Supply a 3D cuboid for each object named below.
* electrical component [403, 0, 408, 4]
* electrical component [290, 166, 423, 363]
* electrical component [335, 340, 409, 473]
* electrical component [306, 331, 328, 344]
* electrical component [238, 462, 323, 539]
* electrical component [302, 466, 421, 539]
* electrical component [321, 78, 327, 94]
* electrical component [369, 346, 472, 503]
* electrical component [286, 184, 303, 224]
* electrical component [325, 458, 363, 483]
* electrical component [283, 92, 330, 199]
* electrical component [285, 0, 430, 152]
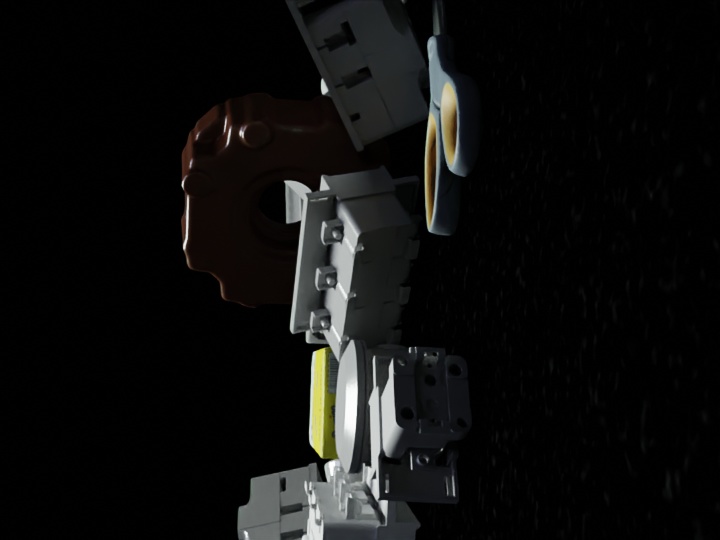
[{"bbox_3d":[0.008,-0.220,0.792,0.048,0.062,0.048,-177,90,-84],"label":"electrical component"},{"bbox_3d":[0.000,0.000,0.721,0.121,0.079,0.063,99,151,-42],"label":"electrical component"},{"bbox_3d":[0.013,0.083,0.653,0.080,0.051,0.080,-177,90,-83],"label":"electrical component"},{"bbox_3d":[-0.027,0.023,1.049,0.076,0.047,0.065,-94,9,-46],"label":"electrical component"},{"bbox_3d":[-0.045,0.240,0.842,0.089,0.062,0.150,-97,-7,-56],"label":"electrical component"},{"bbox_3d":[-0.003,0.170,0.700,0.121,0.063,0.078,-170,83,-83],"label":"electrical component"},{"bbox_3d":[-0.003,-0.212,0.928,0.073,0.052,0.138,113,159,-70],"label":"electrical component"},{"bbox_3d":[0.030,0.075,0.552,0.063,0.042,0.081,105,166,-56],"label":"electrical component"},{"bbox_3d":[-0.027,-0.057,1.005,0.121,0.079,0.063,-97,-10,-56],"label":"electrical component"},{"bbox_3d":[-0.004,0.171,0.794,0.045,0.045,0.055,106,165,-64],"label":"electrical component"},{"bbox_3d":[-0.022,-0.098,0.890,0.099,0.064,0.099,-49,-12,-14],"label":"electrical component"},{"bbox_3d":[-0.014,-0.184,0.668,0.105,0.060,0.186,-98,-17,-59],"label":"electrical component"}]
